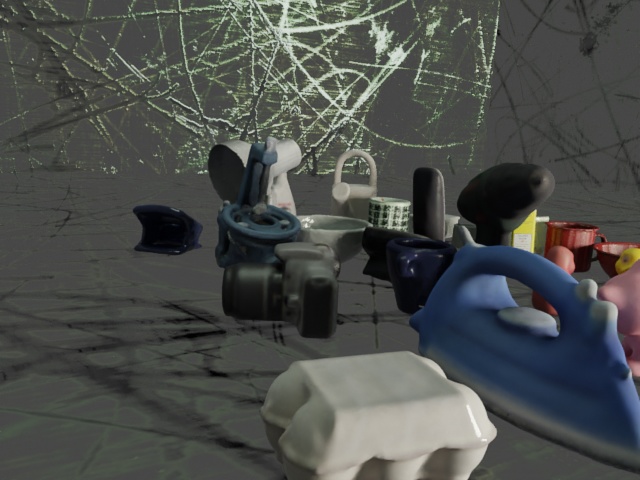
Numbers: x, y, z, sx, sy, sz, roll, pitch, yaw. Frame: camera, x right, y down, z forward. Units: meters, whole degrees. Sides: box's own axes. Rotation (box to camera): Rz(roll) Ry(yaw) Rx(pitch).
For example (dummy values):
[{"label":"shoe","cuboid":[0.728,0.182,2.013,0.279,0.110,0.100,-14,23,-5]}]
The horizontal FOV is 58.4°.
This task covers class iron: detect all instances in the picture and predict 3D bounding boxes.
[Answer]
[{"label":"iron","cuboid":[0.189,0.076,0.510,0.119,0.141,0.257,-3,12,-24]}]

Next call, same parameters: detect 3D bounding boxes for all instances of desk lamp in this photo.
[{"label":"desk lamp","cuboid":[-0.107,-0.087,1.089,0.117,0.213,0.204,13,15,42]}]

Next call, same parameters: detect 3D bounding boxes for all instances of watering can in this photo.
[{"label":"watering can","cuboid":[0.073,-0.095,1.227,0.101,0.194,0.173,2,11,-1]}]

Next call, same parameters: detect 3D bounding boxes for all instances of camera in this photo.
[{"label":"camera","cuboid":[-0.046,0.049,0.698,0.137,0.101,0.143,2,11,-3]}]

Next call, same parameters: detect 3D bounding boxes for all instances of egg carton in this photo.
[{"label":"egg carton","cuboid":[0.037,0.127,0.400,0.151,0.069,0.107,-2,12,-21]}]

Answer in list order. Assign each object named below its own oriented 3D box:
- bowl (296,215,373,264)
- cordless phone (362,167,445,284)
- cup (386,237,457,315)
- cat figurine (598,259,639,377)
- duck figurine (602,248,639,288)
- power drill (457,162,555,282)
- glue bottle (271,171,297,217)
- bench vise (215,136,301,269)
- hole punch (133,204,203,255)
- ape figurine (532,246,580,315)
[{"label":"bowl","cuboid":[0.009,0.004,1.016,0.167,0.075,0.167,2,11,0]},{"label":"cordless phone","cuboid":[0.138,-0.025,0.905,0.147,0.185,0.094,12,15,42]},{"label":"cup","cuboid":[0.124,0.052,0.740,0.091,0.095,0.118,8,12,27]},{"label":"cat figurine","cuboid":[0.345,0.079,0.592,0.127,0.118,0.067,4,11,8]},{"label":"duck figurine","cuboid":[0.453,0.054,0.829,0.077,0.086,0.105,9,13,29]},{"label":"power drill","cuboid":[0.211,0.010,0.676,0.075,0.208,0.229,2,11,-1]},{"label":"glue bottle","cuboid":[-0.084,-0.087,1.203,0.078,0.173,0.037,-8,15,-42]},{"label":"bench vise","cuboid":[-0.116,-0.052,0.895,0.206,0.220,0.122,11,14,38]},{"label":"hole punch","cuboid":[-0.278,-0.024,1.049,0.108,0.091,0.101,5,11,15]},{"label":"ape figurine","cuboid":[0.327,0.054,0.785,0.076,0.092,0.077,-2,12,-23]}]
